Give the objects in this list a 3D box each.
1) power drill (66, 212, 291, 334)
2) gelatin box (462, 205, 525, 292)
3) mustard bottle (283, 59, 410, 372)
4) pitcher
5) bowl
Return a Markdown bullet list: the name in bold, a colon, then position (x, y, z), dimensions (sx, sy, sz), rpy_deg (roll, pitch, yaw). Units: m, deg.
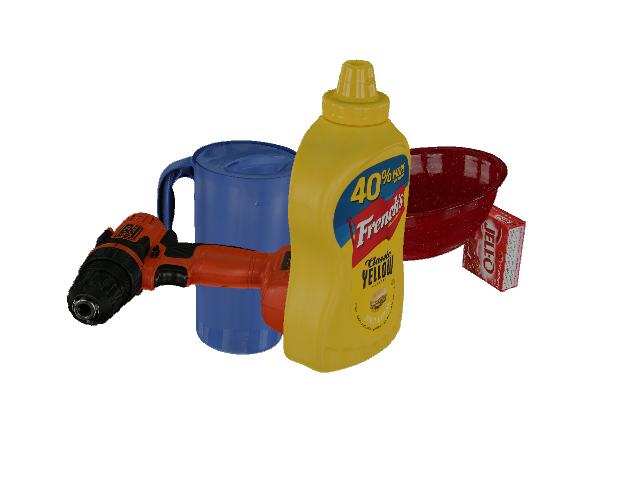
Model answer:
- **power drill**: position (-0.106, 0.032, 0.907), dimensions (0.187, 0.057, 0.184), rpy_deg (10, 23, 3)
- **gelatin box**: position (0.204, 0.005, 1.267), dimensions (0.030, 0.089, 0.073), rpy_deg (-16, 32, -29)
- **mustard bottle**: position (0.019, -0.018, 0.674), dimensions (0.058, 0.192, 0.096), rpy_deg (20, 30, 36)
- **pitcher**: position (-0.102, 0.009, 1.277), dimensions (0.149, 0.243, 0.144), rpy_deg (21, 27, 31)
- **bowl**: position (0.078, -0.027, 0.890), dimensions (0.162, 0.055, 0.162), rpy_deg (-9, 22, 4)
